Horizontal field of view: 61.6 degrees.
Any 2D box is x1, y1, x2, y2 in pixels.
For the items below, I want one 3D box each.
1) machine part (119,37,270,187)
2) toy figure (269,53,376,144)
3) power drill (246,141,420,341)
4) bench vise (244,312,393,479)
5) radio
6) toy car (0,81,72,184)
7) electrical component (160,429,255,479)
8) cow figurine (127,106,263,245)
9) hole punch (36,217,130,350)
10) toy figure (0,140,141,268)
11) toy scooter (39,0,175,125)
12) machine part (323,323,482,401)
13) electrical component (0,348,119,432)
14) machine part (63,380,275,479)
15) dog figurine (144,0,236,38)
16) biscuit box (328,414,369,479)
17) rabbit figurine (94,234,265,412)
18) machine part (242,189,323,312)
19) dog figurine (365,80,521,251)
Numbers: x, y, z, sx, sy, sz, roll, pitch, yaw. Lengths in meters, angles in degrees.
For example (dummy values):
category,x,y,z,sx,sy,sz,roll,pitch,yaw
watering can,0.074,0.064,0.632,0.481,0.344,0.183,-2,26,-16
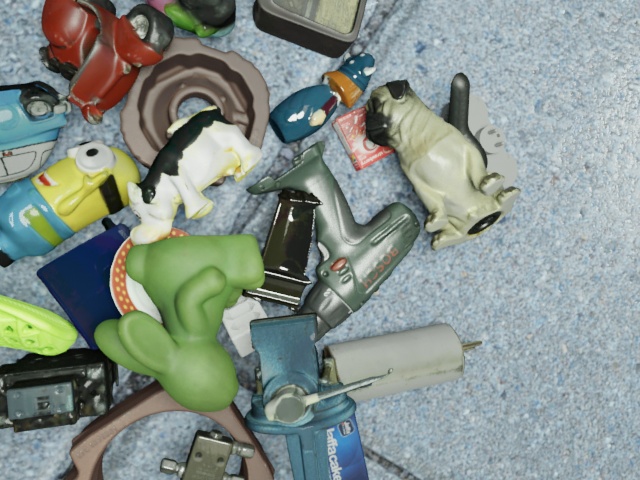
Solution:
category,x,y,z,sx,sy,sz,roll,pitch,yaw
machine part,-0.147,-0.149,0.645,0.179,0.056,0.179,0,90,-14
toy figure,0.007,-0.181,0.679,0.154,0.057,0.064,-35,76,-8
power drill,-0.001,-0.002,0.668,0.232,0.086,0.207,-38,94,-8
bench vise,-0.016,0.191,0.540,0.129,0.224,0.240,-7,90,-12
radio,0.001,-0.360,0.670,0.131,0.073,0.229,13,87,-13
toy car,-0.352,-0.114,0.583,0.162,0.109,0.102,-12,116,-24
electrical component,-0.122,0.237,0.581,0.094,0.021,0.063,18,86,-12
cow figurine,-0.152,-0.068,0.579,0.167,0.068,0.098,-42,97,-12
hole punch,-0.240,0.051,0.609,0.116,0.092,0.142,-36,94,-15
toy figure,-0.287,-0.041,0.597,0.180,0.089,0.082,-41,71,-11
toy scooter,-0.248,-0.201,0.585,0.184,0.075,0.135,28,94,27
machine part,0.093,0.158,0.690,0.243,0.079,0.079,-9,92,-13
electrical component,-0.281,0.155,0.574,0.115,0.134,0.058,-6,92,-15
machine part,-0.171,0.271,0.624,0.201,0.087,0.201,-32,96,-10
dog figurine,-0.216,-0.314,0.607,0.219,0.108,0.191,-11,95,-9
biscuit box,0.029,0.309,0.683,0.063,0.059,0.202,-13,93,-13
rabbit figurine,-0.129,0.084,0.533,0.159,0.121,0.170,5,68,-39
machine part,-0.040,0.009,0.612,0.084,0.039,0.138,18,100,0
dog figurine,0.144,-0.098,0.669,0.121,0.172,0.191,-31,63,6
